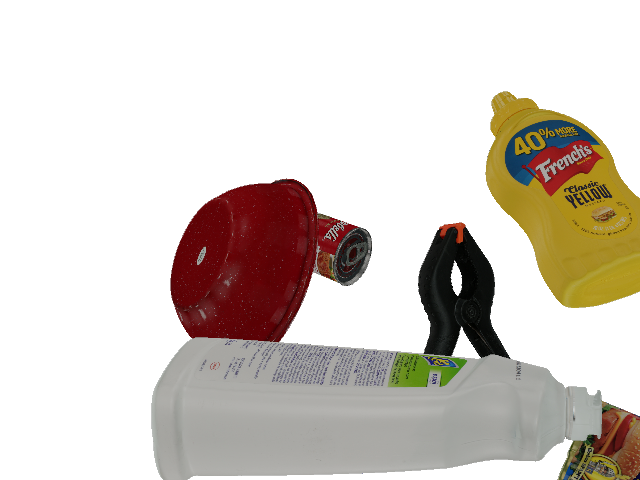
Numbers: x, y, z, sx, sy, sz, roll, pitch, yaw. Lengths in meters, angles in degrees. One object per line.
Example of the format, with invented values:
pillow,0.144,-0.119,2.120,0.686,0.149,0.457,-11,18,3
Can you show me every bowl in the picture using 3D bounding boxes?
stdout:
bowl,-0.070,0.019,0.825,0.055,0.162,0.162,22,-11,-30

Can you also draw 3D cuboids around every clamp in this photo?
clamp,0.119,0.073,0.967,0.120,0.171,0.039,-15,1,-37

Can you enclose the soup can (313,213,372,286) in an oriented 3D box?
soup can,-0.001,0.004,1.214,0.102,0.068,0.068,21,12,35

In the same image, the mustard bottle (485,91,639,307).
mustard bottle,0.180,-0.042,0.805,0.096,0.192,0.058,-17,-35,-13

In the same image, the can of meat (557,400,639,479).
can of meat,0.226,0.173,0.786,0.084,0.057,0.101,22,40,22

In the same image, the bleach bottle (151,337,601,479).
bleach bottle,0.036,0.101,0.626,0.251,0.068,0.102,1,18,10
